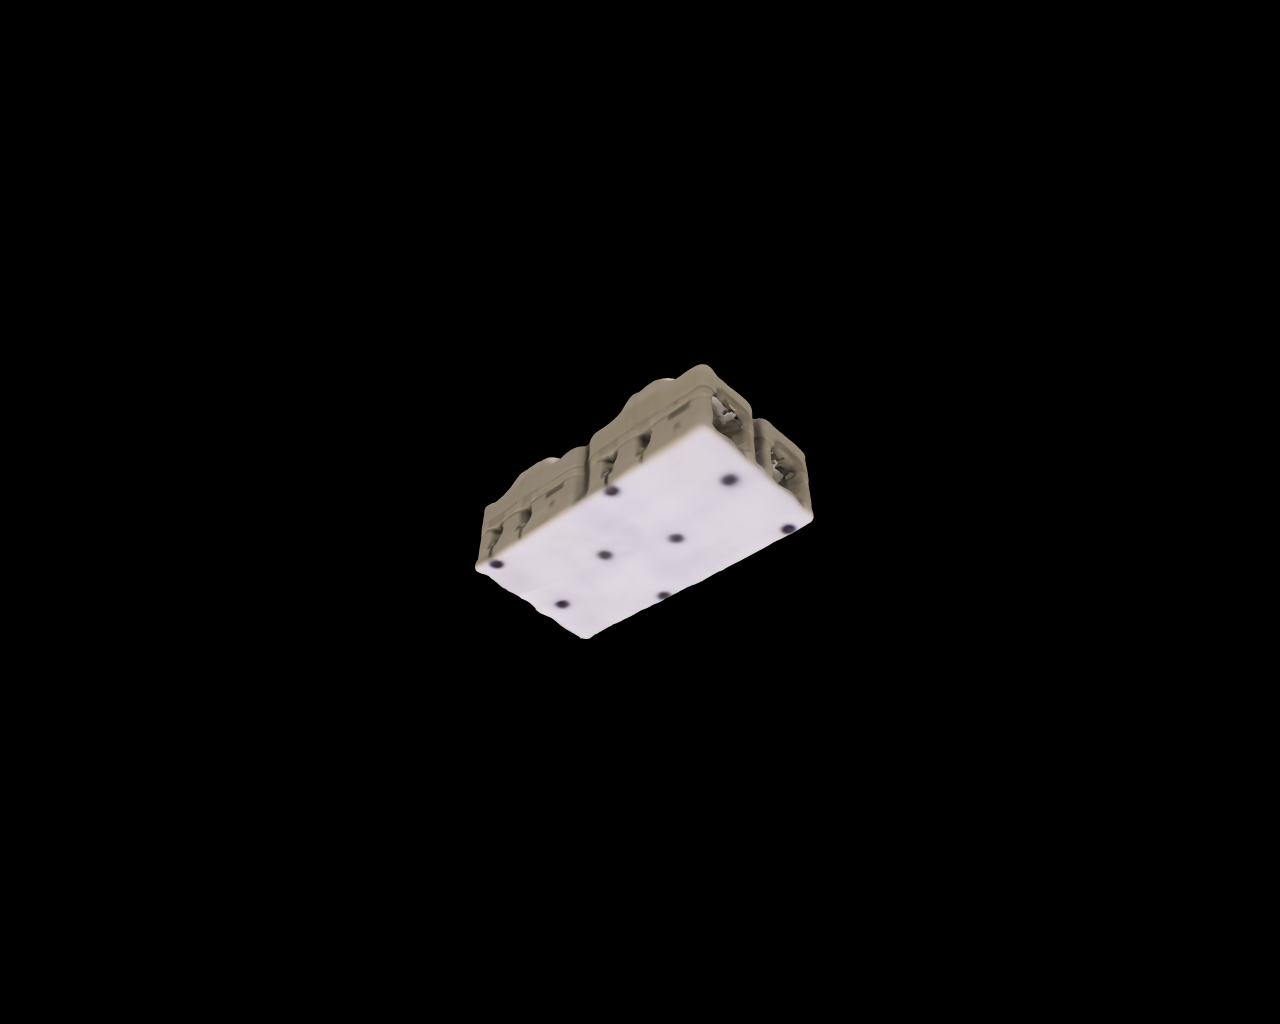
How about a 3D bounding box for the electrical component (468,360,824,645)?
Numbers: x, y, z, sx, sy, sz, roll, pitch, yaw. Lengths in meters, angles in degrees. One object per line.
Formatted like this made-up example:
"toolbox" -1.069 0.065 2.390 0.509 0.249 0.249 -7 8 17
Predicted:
"electrical component" 0.001 -0.003 0.650 0.186 0.060 0.105 -31 -50 30
